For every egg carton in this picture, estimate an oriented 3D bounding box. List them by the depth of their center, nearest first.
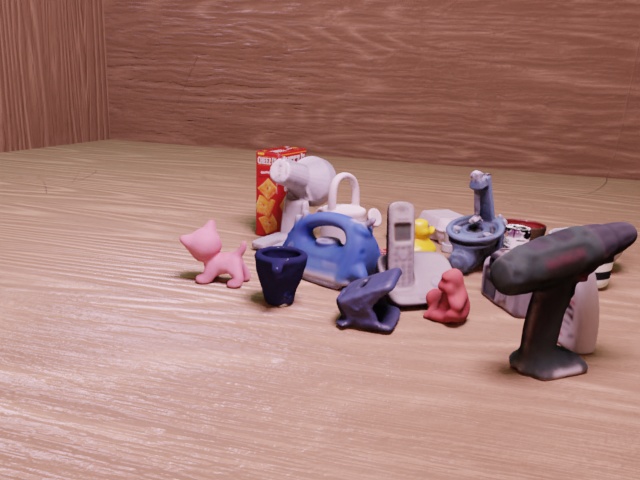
[{"bbox_3d":[0.325,-0.036,1.497,0.107,0.069,0.150,-3,16,-21],"label":"egg carton"}]

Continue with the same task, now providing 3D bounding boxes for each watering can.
[{"bbox_3d":[0.059,-0.050,1.258,0.172,0.194,0.101,9,16,21],"label":"watering can"}]

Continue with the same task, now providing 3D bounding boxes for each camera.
[{"bbox_3d":[0.386,0.070,1.053,0.137,0.101,0.143,0,15,-12],"label":"camera"}]

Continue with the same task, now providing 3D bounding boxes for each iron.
[{"bbox_3d":[0.011,0.004,1.148,0.257,0.141,0.119,14,19,35],"label":"iron"}]

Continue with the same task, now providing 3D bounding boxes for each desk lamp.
[{"bbox_3d":[-0.056,-0.090,1.346,0.117,0.213,0.204,11,17,29],"label":"desk lamp"}]

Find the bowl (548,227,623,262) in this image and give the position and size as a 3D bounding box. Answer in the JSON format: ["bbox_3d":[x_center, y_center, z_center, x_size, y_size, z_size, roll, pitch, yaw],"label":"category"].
[{"bbox_3d":[0.605,0.026,1.310,0.167,0.075,0.167,3,15,0],"label":"bowl"}]

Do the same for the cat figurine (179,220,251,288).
[{"bbox_3d":[-0.197,0.022,1.086,0.127,0.118,0.067,5,15,9],"label":"cat figurine"}]

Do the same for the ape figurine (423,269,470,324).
[{"bbox_3d":[0.216,0.092,0.956,0.076,0.092,0.077,0,15,-10],"label":"ape figurine"}]

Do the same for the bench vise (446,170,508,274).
[{"bbox_3d":[0.347,-0.049,1.258,0.121,0.220,0.208,9,16,22],"label":"bench vise"}]

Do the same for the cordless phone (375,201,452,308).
[{"bbox_3d":[0.175,0.023,1.023,0.148,0.185,0.094,-4,16,-23],"label":"cordless phone"}]

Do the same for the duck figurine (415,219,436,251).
[{"bbox_3d":[0.226,-0.007,1.337,0.105,0.086,0.077,-5,17,-27],"label":"duck figurine"}]

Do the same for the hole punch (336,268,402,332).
[{"bbox_3d":[0.080,0.091,0.935,0.101,0.091,0.109,7,16,15],"label":"hole punch"}]

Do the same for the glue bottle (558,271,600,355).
[{"bbox_3d":[0.395,0.081,0.871,0.037,0.173,0.078,-1,15,-13],"label":"glue bottle"}]

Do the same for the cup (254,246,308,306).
[{"bbox_3d":[-0.069,0.069,0.981,0.091,0.095,0.117,3,15,0],"label":"cup"}]

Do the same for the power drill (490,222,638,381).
[{"bbox_3d":[0.335,0.080,0.796,0.230,0.208,0.075,-4,16,-24],"label":"power drill"}]
